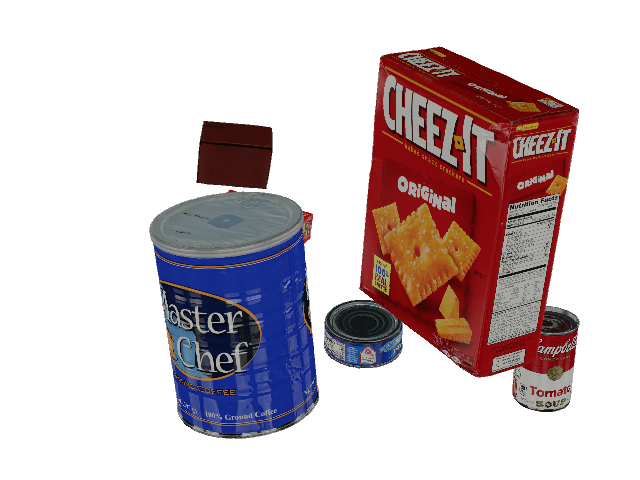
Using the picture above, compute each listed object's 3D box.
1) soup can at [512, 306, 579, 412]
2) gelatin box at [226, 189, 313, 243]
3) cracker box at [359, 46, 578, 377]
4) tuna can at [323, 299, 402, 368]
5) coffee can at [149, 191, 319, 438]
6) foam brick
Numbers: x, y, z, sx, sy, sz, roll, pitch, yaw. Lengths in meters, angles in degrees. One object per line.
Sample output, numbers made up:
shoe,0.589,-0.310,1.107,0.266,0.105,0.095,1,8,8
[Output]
soup can,0.254,0.134,1.213,0.068,0.102,0.068,0,23,0
gelatin box,-0.062,-0.011,0.952,0.089,0.030,0.073,18,30,21
cracker box,0.106,-0.024,0.837,0.072,0.214,0.164,-13,31,-29
tuna can,0.046,0.100,1.154,0.086,0.034,0.086,0,30,0
coffee can,-0.057,0.049,0.735,0.103,0.140,0.103,-4,22,2
foam brick,-0.092,-0.092,1.149,0.078,0.051,0.053,5,30,-4
